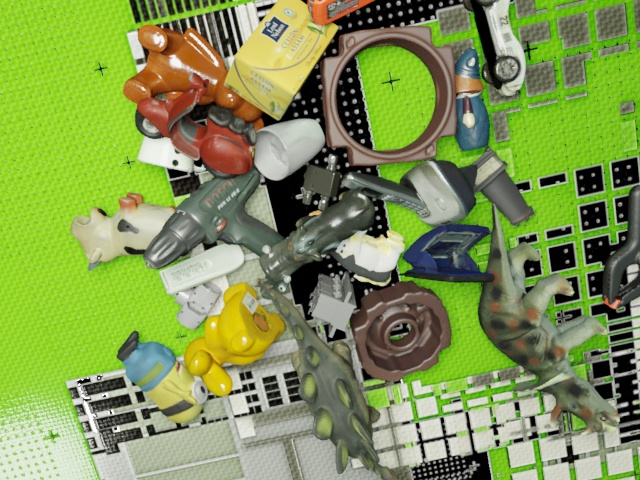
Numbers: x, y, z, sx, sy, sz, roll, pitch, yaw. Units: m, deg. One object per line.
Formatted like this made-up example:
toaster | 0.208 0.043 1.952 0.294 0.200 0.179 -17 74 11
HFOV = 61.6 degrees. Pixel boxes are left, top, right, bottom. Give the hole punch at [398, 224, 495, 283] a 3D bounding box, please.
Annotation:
hole punch | 0.205 0.023 0.865 0.142 0.116 0.092 -2 89 -34

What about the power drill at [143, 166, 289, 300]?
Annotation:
power drill | -0.135 0.005 0.839 0.207 0.086 0.232 39 59 -17

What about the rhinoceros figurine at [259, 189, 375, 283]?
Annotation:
rhinoceros figurine | -0.002 -0.002 0.802 0.190 0.112 0.073 -32 99 3

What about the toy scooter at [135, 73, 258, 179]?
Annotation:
toy scooter | -0.160 -0.164 0.754 0.184 0.075 0.135 26 140 -22

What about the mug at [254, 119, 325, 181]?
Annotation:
mug | -0.049 -0.144 0.843 0.107 0.109 0.080 -32 95 -39

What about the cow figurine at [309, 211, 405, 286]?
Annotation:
cow figurine | 0.051 0.013 0.895 0.167 0.068 0.098 19 108 -5

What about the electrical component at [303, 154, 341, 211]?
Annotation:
electrical component | 0.001 -0.097 0.874 0.063 0.021 0.094 25 111 34

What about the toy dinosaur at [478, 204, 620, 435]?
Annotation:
toy dinosaur | 0.348 0.144 0.912 0.192 0.131 0.404 -41 94 7

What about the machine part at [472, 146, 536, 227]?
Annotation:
machine part | 0.300 -0.082 0.895 0.139 0.039 0.084 44 90 -8

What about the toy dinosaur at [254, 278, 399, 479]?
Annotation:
toy dinosaur | 0.018 0.240 0.877 0.105 0.199 0.470 -31 103 2

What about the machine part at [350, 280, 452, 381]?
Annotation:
machine part | 0.136 0.153 0.917 0.179 0.056 0.179 -4 114 -9

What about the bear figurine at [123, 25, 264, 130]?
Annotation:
bear figurine | -0.169 -0.230 0.804 0.196 0.132 0.120 29 116 -2

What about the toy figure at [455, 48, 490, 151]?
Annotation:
toy figure | 0.234 -0.220 0.846 0.058 0.064 0.154 -11 101 -4

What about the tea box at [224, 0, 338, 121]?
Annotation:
tea box | -0.053 -0.268 0.779 0.098 0.068 0.169 31 58 -10

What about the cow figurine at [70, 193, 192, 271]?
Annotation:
cow figurine | -0.301 -0.009 0.871 0.195 0.085 0.127 9 101 -8

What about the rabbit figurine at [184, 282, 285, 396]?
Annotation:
rabbit figurine | -0.159 0.182 0.896 0.173 0.162 0.121 -31 115 23

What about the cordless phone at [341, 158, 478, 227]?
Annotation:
cordless phone | 0.133 -0.086 0.828 0.184 0.146 0.088 14 82 -11

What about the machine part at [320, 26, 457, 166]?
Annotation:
machine part | 0.105 -0.219 0.833 0.202 0.087 0.200 -6 102 -2

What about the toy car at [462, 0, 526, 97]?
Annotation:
toy car | 0.269 -0.318 0.820 0.056 0.073 0.201 -19 103 3

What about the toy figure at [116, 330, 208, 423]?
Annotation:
toy figure | -0.273 0.238 0.928 0.089 0.082 0.180 -38 109 25
